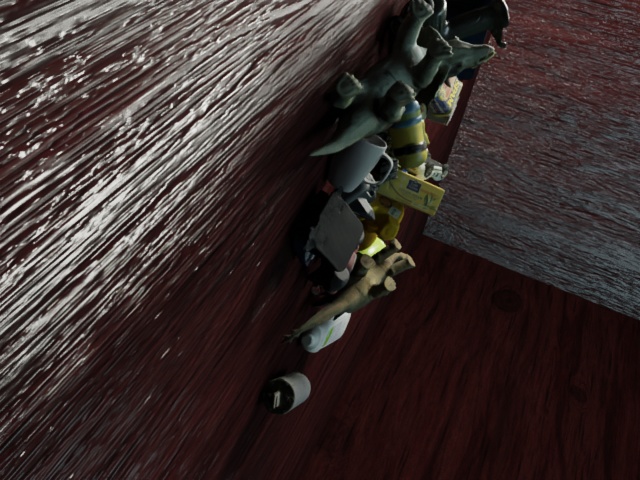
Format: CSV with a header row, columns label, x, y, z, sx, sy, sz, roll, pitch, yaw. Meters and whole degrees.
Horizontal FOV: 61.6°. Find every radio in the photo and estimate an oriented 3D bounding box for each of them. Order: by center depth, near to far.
label,x,y,z,sx,sy,sz,roll,pitch,yaw
radio,0.308,-0.473,1.230,0.229,0.131,0.073,86,5,-60

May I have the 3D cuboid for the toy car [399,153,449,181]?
label,x,y,z,sx,sy,sz,roll,pitch,yaw
toy car,0.260,-0.182,1.336,0.201,0.074,0.056,-7,131,-59

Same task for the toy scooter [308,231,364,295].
label,x,y,z,sx,sy,sz,roll,pitch,yaw
toy scooter,0.026,0.047,1.124,0.135,0.075,0.184,-48,-160,50

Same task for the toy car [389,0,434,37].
label,x,y,z,sx,sy,sz,roll,pitch,yaw
toy car,0.165,-0.378,1.021,0.089,0.053,0.202,-42,159,-11

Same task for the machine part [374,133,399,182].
label,x,y,z,sx,sy,sz,roll,pitch,yaw
machine part,0.128,-0.175,1.134,0.139,0.039,0.084,-106,-155,-50

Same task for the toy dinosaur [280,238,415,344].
label,x,y,z,sx,sy,sz,roll,pitch,yaw
toy dinosaur,0.086,0.117,1.278,0.198,0.105,0.471,-41,169,38

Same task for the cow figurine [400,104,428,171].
label,x,y,z,sx,sy,sz,roll,pitch,yaw
cow figurine,0.210,-0.261,1.336,0.127,0.086,0.194,-32,142,-57

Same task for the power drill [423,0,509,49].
label,x,y,z,sx,sy,sz,roll,pitch,yaw
power drill,0.285,-0.427,1.140,0.231,0.207,0.086,67,18,-64

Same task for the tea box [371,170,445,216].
label,x,y,z,sx,sy,sz,roll,pitch,yaw
tea box,0.188,-0.120,1.239,0.098,0.169,0.068,33,-76,62

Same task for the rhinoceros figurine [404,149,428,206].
label,x,y,z,sx,sy,sz,roll,pitch,yaw
rhinoceros figurine,0.253,-0.193,1.555,0.073,0.112,0.190,-112,-156,-69

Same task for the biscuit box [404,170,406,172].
label,x,y,z,sx,sy,sz,roll,pitch,yaw
biscuit box,0.182,-0.132,1.472,0.202,0.059,0.062,-65,166,-11

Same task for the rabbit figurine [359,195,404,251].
label,x,y,z,sx,sy,sz,roll,pitch,yaw
rabbit figurine,0.128,-0.050,1.353,0.173,0.122,0.162,-60,-176,41

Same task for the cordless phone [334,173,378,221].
label,x,y,z,sx,sy,sz,roll,pitch,yaw
cordless phone,0.078,-0.136,1.069,0.146,0.089,0.184,20,81,-76

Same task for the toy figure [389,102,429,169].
label,x,y,z,sx,sy,sz,roll,pitch,yaw
toy figure,0.179,-0.239,1.136,0.089,0.082,0.179,-56,139,-52

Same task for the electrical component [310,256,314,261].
label,x,y,z,sx,sy,sz,roll,pitch,yaw
electrical component,-0.002,-0.003,1.055,0.094,0.021,0.063,-54,161,-44

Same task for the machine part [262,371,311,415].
label,x,y,z,sx,sy,sz,roll,pitch,yaw
machine part,-0.074,0.347,1.231,0.079,0.079,0.243,-66,166,-4

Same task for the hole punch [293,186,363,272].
label,x,y,z,sx,sy,sz,roll,pitch,yaw
hole punch,0.001,-0.017,0.950,0.142,0.092,0.115,-58,133,-24

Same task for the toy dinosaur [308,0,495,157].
label,x,y,z,sx,sy,sz,roll,pitch,yaw
toy dinosaur,0.108,-0.239,0.878,0.405,0.131,0.192,-41,169,-14

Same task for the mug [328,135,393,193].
label,x,y,z,sx,sy,sz,roll,pitch,yaw
mug,0.069,-0.135,0.955,0.107,0.109,0.081,-60,178,27
